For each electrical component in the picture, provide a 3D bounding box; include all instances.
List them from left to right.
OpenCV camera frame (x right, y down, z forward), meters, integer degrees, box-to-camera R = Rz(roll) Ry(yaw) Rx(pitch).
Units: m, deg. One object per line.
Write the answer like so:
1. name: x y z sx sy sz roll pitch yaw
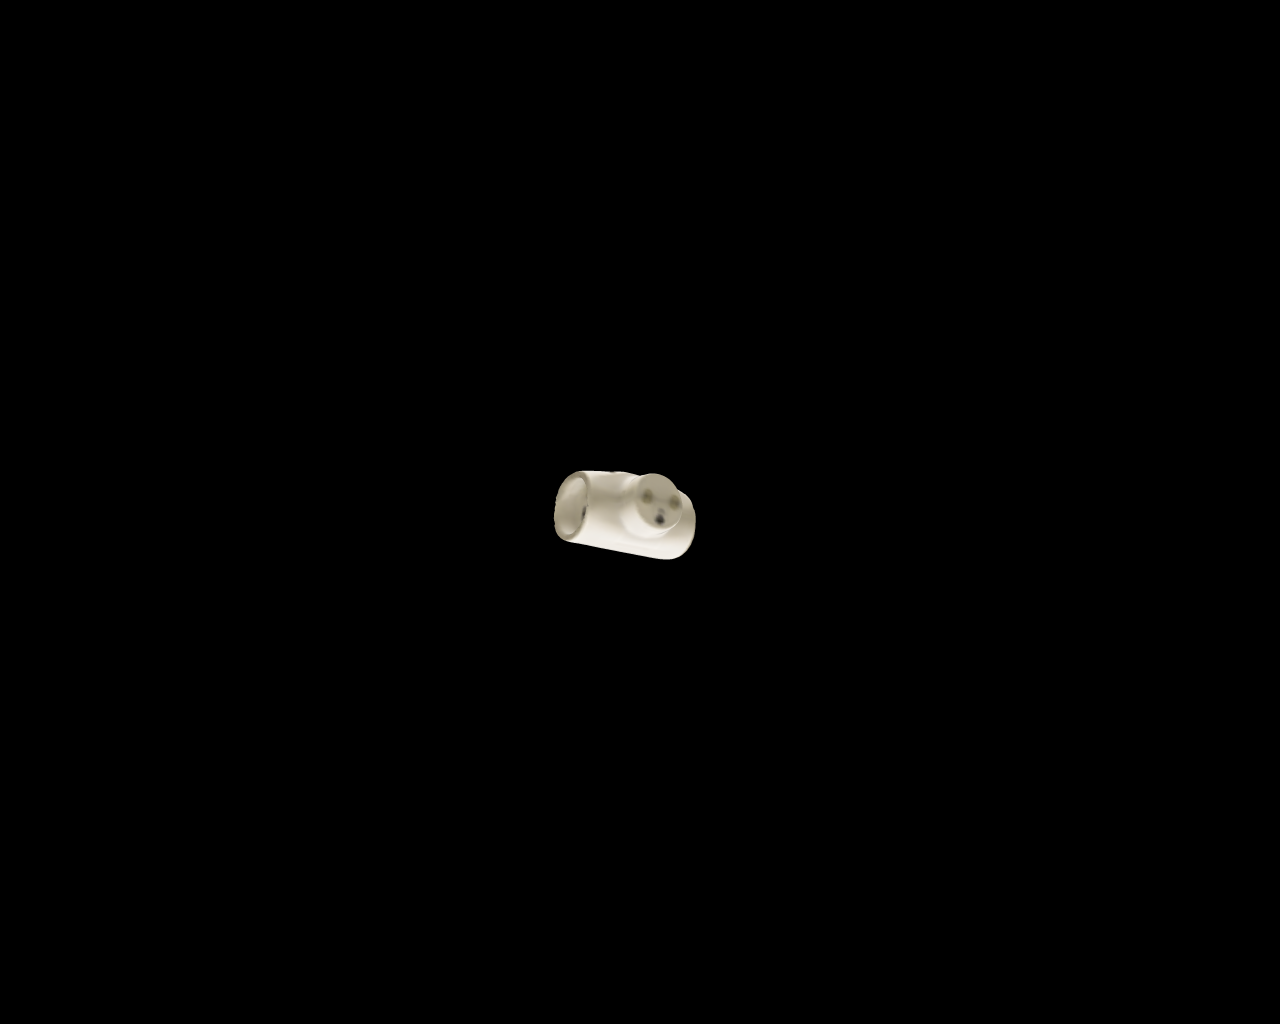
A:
1. electrical component: 0.001 -0.003 0.650 0.077 0.043 0.079 12 -23 -31
